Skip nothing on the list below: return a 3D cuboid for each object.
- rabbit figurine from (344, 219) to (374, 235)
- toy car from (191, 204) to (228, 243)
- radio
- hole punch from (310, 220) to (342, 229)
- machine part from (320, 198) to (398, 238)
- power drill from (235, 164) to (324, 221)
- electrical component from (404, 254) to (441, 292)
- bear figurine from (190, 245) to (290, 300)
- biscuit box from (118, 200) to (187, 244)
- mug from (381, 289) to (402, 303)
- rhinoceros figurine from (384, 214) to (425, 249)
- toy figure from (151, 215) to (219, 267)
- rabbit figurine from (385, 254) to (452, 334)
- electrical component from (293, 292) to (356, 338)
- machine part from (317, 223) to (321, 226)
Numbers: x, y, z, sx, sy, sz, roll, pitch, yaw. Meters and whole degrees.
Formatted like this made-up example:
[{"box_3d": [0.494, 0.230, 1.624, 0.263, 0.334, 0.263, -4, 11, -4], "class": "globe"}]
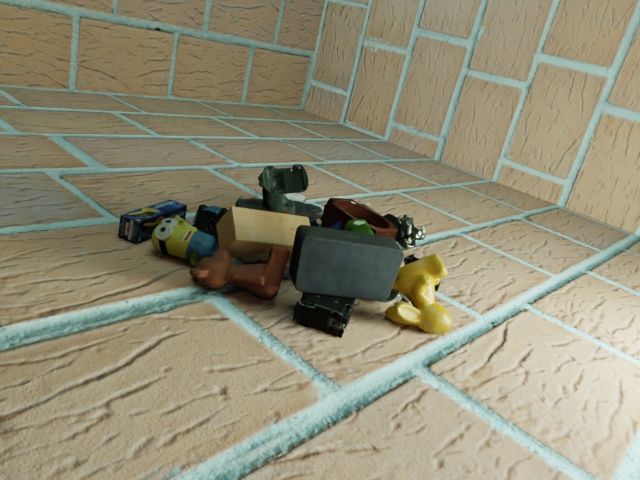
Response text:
[{"box_3d": [0.057, 0.049, 1.293, 0.170, 0.121, 0.159, -17, 32, -2], "class": "rabbit figurine"}, {"box_3d": [-0.258, -0.028, 1.395, 0.162, 0.109, 0.103, 16, -5, 38], "class": "toy car"}, {"box_3d": [0.053, 0.052, 1.160, 0.230, 0.131, 0.073, 8, 21, -14], "class": "radio"}, {"box_3d": [-0.003, -0.004, 1.447, 0.092, 0.115, 0.142, 13, 18, 16], "class": "hole punch"}, {"box_3d": [0.115, -0.044, 1.623, 0.202, 0.087, 0.201, 38, 22, 27], "class": "machine part"}, {"box_3d": [-0.084, -0.101, 1.295, 0.232, 0.086, 0.207, -4, -17, -15], "class": "power drill"}, {"box_3d": [0.275, 0.094, 1.432, 0.119, 0.074, 0.048, 24, 23, 34], "class": "electrical component"}, {"box_3d": [-0.178, 0.058, 1.179, 0.196, 0.132, 0.120, 17, -11, -3], "class": "bear figurine"}, {"box_3d": [-0.425, -0.051, 1.381, 0.059, 0.062, 0.202, 21, 22, 15], "class": "biscuit box"}, {"box_3d": [0.154, 0.104, 1.333, 0.109, 0.081, 0.107, 33, 7, -21], "class": "mug"}, {"box_3d": [0.258, -0.029, 1.686, 0.073, 0.112, 0.190, 5, 14, -29], "class": "rhinoceros figurine"}, {"box_3d": [-0.310, 0.013, 1.267, 0.180, 0.089, 0.082, 22, 25, -2], "class": "toy figure"}, {"box_3d": [0.232, 0.136, 1.217, 0.162, 0.173, 0.122, -21, -10, -18], "class": "rabbit figurine"}, {"box_3d": [0.013, 0.144, 1.165, 0.115, 0.058, 0.134, 18, 21, 6], "class": "electrical component"}, {"box_3d": [-0.022, -0.028, 1.610, 0.084, 0.039, 0.139, 31, 24, 25], "class": "machine part"}]
